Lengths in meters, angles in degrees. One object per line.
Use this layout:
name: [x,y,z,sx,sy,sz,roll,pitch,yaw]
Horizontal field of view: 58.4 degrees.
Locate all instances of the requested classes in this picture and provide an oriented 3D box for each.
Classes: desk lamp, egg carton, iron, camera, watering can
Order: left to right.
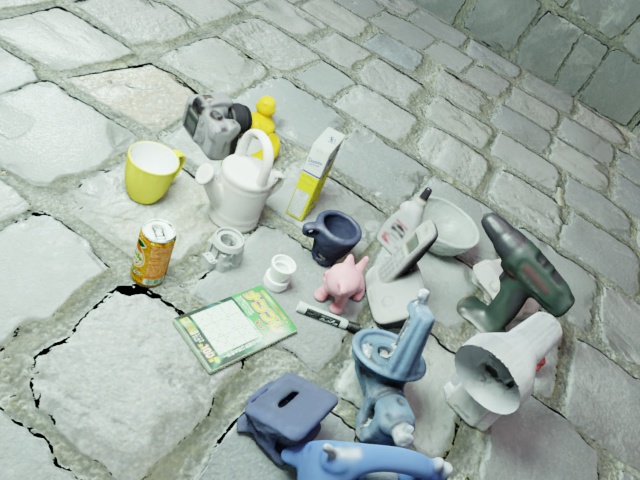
camera: [-0.206,-0.259,1.239,0.137,0.100,0.143,-13,54,-40]
watering can: [-0.139,-0.110,1.040,0.100,0.194,0.173,40,40,14]
iron: [0.086,0.311,0.751,0.259,0.141,0.118,11,41,-20]
desk lamp: [0.289,0.211,0.927,0.204,0.213,0.117,-20,58,-43]
egg carton: [0.394,0.105,1.224,0.107,0.069,0.150,-4,48,-34]

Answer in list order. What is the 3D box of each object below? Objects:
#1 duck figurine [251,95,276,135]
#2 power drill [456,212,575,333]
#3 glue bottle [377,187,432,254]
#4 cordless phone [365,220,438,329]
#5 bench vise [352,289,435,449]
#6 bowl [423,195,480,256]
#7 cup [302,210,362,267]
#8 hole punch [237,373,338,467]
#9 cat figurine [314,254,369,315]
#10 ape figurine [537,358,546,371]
duck figurine: [-0.133,-0.293,1.333,0.077,0.086,0.104,26,38,-3]
power drill: [0.361,0.085,1.113,0.229,0.208,0.076,41,40,15]
glue bottle: [0.182,-0.043,1.176,0.078,0.173,0.037,43,41,18]
cordless phone: [0.161,0.063,1.036,0.094,0.185,0.147,11,42,-21]
bench vise: [0.126,0.190,0.846,0.122,0.219,0.207,-1,47,-32]
bowl: [0.266,-0.019,1.279,0.168,0.074,0.167,17,40,-14]
cup: [0.010,0.004,1.083,0.118,0.095,0.091,3,45,-29]
hole punch: [-0.045,0.237,0.794,0.101,0.091,0.109,41,40,16]
cat figurine: [0.047,0.069,1.015,0.067,0.117,0.128,40,40,15]
ape figurine: [0.400,0.211,1.092,0.077,0.092,0.076,33,39,6]
